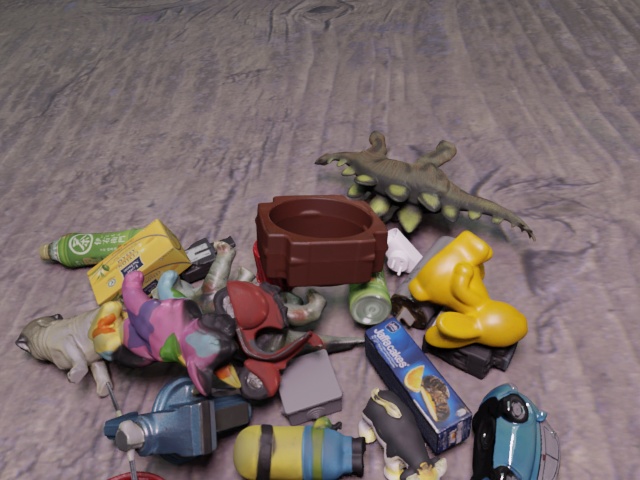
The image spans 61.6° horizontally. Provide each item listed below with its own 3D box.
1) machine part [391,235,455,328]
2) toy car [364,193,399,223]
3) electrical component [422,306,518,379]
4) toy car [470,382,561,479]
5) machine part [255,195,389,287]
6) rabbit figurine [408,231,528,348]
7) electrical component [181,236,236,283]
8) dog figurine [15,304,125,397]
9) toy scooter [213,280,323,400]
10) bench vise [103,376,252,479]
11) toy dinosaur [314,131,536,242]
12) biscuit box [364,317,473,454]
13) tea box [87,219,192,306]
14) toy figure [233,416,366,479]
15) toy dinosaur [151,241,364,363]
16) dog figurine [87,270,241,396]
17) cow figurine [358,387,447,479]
[{"bbox_3d":[0.196,0.071,0.945,0.079,0.079,0.243,26,53,29],"label":"machine part"},{"bbox_3d":[0.096,-0.053,1.099,0.202,0.056,0.074,-26,47,-19],"label":"toy car"},{"bbox_3d":[0.247,0.153,0.868,0.134,0.058,0.115,23,53,27],"label":"electrical component"},{"bbox_3d":[0.263,0.278,0.709,0.103,0.109,0.162,16,55,-2],"label":"toy car"},{"bbox_3d":[-0.002,-0.003,0.895,0.201,0.087,0.202,-2,24,-13],"label":"machine part"},{"bbox_3d":[0.230,0.095,0.814,0.162,0.121,0.173,-35,69,-23],"label":"rabbit figurine"},{"bbox_3d":[-0.223,0.035,1.055,0.119,0.047,0.075,-25,47,-18],"label":"electrical component"},{"bbox_3d":[-0.400,0.147,0.904,0.191,0.121,0.172,25,59,30],"label":"dog figurine"},{"bbox_3d":[-0.075,0.134,0.801,0.135,0.075,0.184,-20,76,-5],"label":"toy scooter"},{"bbox_3d":[-0.222,0.260,0.747,0.241,0.128,0.223,-12,0,31],"label":"bench vise"},{"bbox_3d":[0.188,-0.102,1.040,0.472,0.104,0.198,15,48,25],"label":"toy dinosaur"},{"bbox_3d":[0.138,0.206,0.791,0.059,0.062,0.203,-23,43,-15],"label":"biscuit box"},{"bbox_3d":[-0.337,0.053,1.002,0.169,0.068,0.098,-39,49,-5],"label":"tea box"},{"bbox_3d":[-0.028,0.290,0.739,0.180,0.089,0.082,-2,37,8],"label":"toy figure"},{"bbox_3d":[-0.123,0.139,0.896,0.405,0.131,0.192,25,68,19],"label":"toy dinosaur"},{"bbox_3d":[-0.212,0.151,0.762,0.219,0.108,0.191,43,101,26],"label":"dog figurine"},{"bbox_3d":[0.118,0.280,0.725,0.068,0.098,0.168,-20,45,-22],"label":"cow figurine"}]
